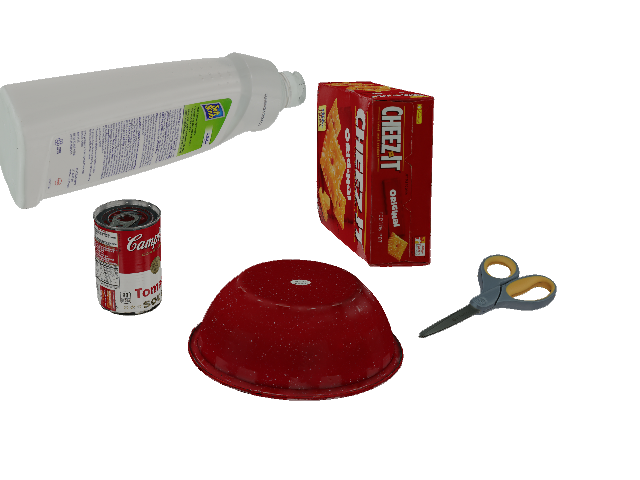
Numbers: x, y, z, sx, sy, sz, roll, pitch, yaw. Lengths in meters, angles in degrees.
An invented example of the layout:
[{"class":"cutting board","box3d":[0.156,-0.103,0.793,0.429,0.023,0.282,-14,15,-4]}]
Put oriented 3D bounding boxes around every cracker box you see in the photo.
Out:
[{"class":"cracker box","box3d":[0.051,-0.076,1.104,0.072,0.164,0.214,-3,13,-12]}]

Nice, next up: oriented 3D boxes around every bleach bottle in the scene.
[{"class":"bleach bottle","box3d":[-0.130,-0.098,0.869,0.250,0.068,0.103,-14,-31,-26]}]

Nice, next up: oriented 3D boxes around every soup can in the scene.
[{"class":"soup can","box3d":[-0.198,0.018,1.099,0.068,0.102,0.068,2,26,-1]}]

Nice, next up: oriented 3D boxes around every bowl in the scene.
[{"class":"bowl","box3d":[-0.017,0.056,0.788,0.162,0.055,0.162,3,21,-1]}]

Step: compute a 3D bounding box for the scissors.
[{"class":"scissors","box3d":[0.166,0.057,1.151,0.201,0.016,0.096,-9,40,-29]}]
